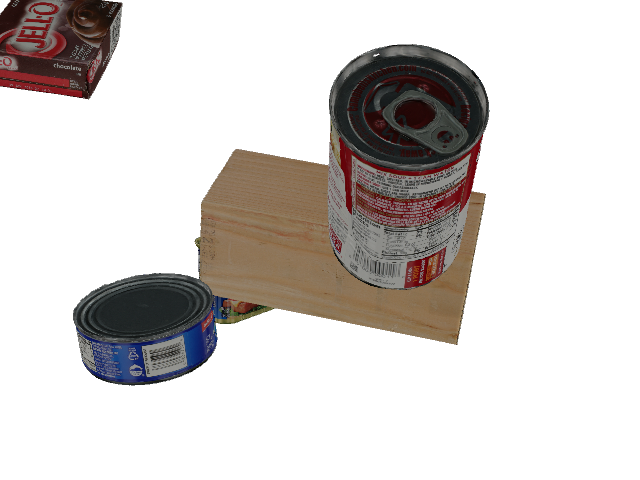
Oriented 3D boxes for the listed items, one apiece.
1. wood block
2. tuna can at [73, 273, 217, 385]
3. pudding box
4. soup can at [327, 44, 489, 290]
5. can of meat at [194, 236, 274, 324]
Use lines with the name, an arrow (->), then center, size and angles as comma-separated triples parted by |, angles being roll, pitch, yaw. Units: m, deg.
wood block -> 0.017, 0.003, 0.840 | 0.206, 0.090, 0.090 | 11, 34, 9
tuna can -> -0.107, 0.054, 0.658 | 0.086, 0.034, 0.086 | -4, 24, 2
pudding box -> -0.217, -0.161, 0.866 | 0.090, 0.039, 0.113 | 9, 35, 0
soup can -> 0.037, -0.030, 0.491 | 0.068, 0.068, 0.102 | 0, -33, 0
can of meat -> -0.083, 0.034, 1.141 | 0.101, 0.084, 0.058 | -17, 26, -42
